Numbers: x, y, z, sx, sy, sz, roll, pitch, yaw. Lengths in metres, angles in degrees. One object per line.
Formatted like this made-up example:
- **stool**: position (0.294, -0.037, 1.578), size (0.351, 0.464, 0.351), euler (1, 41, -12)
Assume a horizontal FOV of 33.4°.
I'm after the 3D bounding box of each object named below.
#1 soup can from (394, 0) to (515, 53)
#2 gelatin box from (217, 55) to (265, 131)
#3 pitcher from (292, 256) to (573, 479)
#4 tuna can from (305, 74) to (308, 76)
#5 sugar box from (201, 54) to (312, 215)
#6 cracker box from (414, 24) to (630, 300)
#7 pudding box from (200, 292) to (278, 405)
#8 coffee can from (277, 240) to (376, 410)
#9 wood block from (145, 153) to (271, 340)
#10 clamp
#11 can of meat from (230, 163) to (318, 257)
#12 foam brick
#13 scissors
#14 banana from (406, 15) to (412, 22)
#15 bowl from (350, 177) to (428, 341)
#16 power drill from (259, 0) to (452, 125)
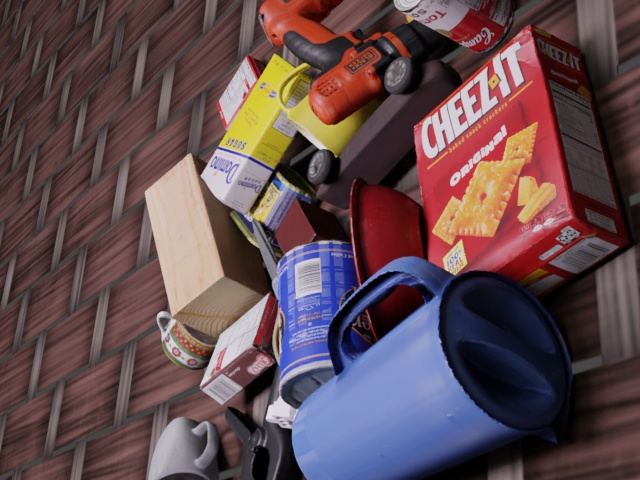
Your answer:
- **soup can**: position (0.131, -0.234, 1.045), size (0.069, 0.102, 0.068), euler (-35, 45, 44)
- **gelatin box**: position (-0.103, -0.198, 1.465), size (0.089, 0.030, 0.073), euler (-54, 33, 23)
- **pitcher**: position (0.074, 0.126, 0.886), size (0.243, 0.144, 0.149), euler (-40, 47, 45)
- **tuna can**: position (-0.041, -0.173, 1.348), size (0.086, 0.033, 0.086), euler (-35, 45, 43)
- **sugar box**: position (-0.071, -0.126, 1.258), size (0.176, 0.048, 0.093), euler (-56, 30, 8)
- **cracker box**: position (0.162, -0.053, 0.918), size (0.164, 0.072, 0.213), euler (-40, 41, 41)
- **pudding box**: position (-0.083, 0.123, 1.212), size (0.114, 0.039, 0.090), euler (-39, 21, 38)
- **coffee can**: position (0.010, 0.086, 1.046), size (0.103, 0.102, 0.140), euler (-39, 42, 41)
- **wood block**: position (-0.139, 0.007, 1.305), size (0.090, 0.090, 0.206), euler (-38, 47, 21)
- **clamp**: position (-0.051, 0.207, 1.136), size (0.120, 0.039, 0.171), euler (-56, 33, 25)
- **can of meat**: position (-0.053, -0.040, 1.267), size (0.084, 0.057, 0.102), euler (-60, 32, 12)
- **foam brick**: position (-0.008, 0.001, 1.174), size (0.053, 0.051, 0.078), euler (-58, 32, 21)
- **scissors**: position (-0.025, 0.050, 1.163), size (0.096, 0.016, 0.202), euler (-23, 61, 27)
- **banana**: position (0.137, -0.331, 1.156), size (0.198, 0.037, 0.070), euler (-58, 31, 18)
- **bowl**: position (0.074, 0.017, 0.979), size (0.055, 0.162, 0.162), euler (-11, 56, 13)
- **power drill**: position (0.034, -0.224, 1.141), size (0.184, 0.057, 0.188), euler (-35, 50, -7)
